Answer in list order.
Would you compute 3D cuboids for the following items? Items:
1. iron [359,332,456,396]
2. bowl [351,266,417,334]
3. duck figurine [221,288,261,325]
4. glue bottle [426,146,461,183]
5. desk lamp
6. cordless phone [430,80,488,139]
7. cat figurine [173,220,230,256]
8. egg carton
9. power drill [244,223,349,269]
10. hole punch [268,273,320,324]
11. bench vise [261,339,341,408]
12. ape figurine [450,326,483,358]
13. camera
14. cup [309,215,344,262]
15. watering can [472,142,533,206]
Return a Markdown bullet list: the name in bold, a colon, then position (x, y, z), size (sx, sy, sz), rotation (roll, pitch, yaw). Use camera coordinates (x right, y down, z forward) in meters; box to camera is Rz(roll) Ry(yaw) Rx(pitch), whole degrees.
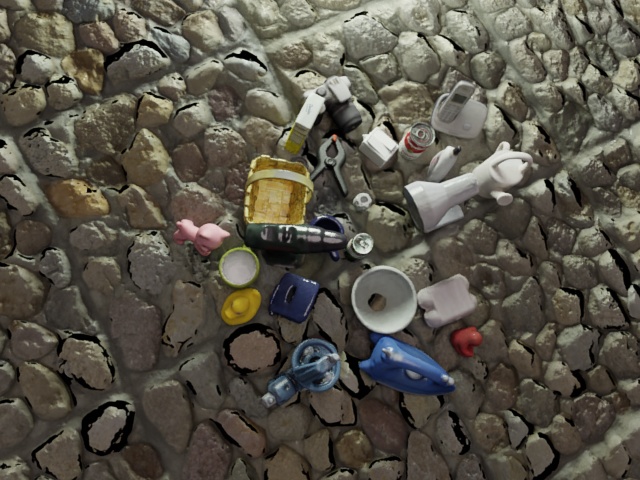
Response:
- **iron**: position (0.233, 0.309, 1.364), size (0.258, 0.141, 0.119), rotation (23, 74, -5)
- **bowl**: position (0.152, 0.152, 1.419), size (0.167, 0.074, 0.167), rotation (3, 77, -11)
- **duck figurine**: position (-0.183, 0.153, 1.345), size (0.105, 0.086, 0.077), rotation (-38, 86, -17)
- **glue bottle**: position (0.328, -0.208, 1.488), size (0.037, 0.173, 0.078), rotation (19, 74, -6)
- **desk lamp**: position (0.294, -0.095, 1.433), size (0.203, 0.213, 0.118), rotation (-21, 82, -15)
- **cordless phone**: position (0.389, -0.353, 1.528), size (0.148, 0.185, 0.094), rotation (12, 75, -8)
- **cat figurine**: position (-0.280, -0.012, 1.347), size (0.128, 0.117, 0.067), rotation (23, 74, -5)
- **egg carton**: position (0.322, 0.156, 1.456), size (0.150, 0.069, 0.107), rotation (-22, 82, -15)
- **power drill**: position (-0.064, 0.010, 1.338), size (0.230, 0.208, 0.075), rotation (6, 76, -10)
- **hole punch**: position (-0.064, 0.140, 1.369), size (0.101, 0.091, 0.109), rotation (24, 74, -5)
- **bench vise**: position (-0.026, 0.308, 1.271), size (0.121, 0.219, 0.208), rotation (38, 73, -1)
- **ape figurine**: position (0.374, 0.250, 1.432), size (0.076, 0.092, 0.078), rotation (34, 73, -2)
- **camera**: position (0.040, -0.347, 1.499), size (0.143, 0.100, 0.137), rotation (-31, 85, -16)
- **cup**: position (0.013, 0.005, 1.414), size (0.092, 0.095, 0.118), rotation (-22, 82, -15)
- **watering can**: position (0.484, -0.176, 1.501), size (0.101, 0.194, 0.173), rotation (-11, 79, -13)
